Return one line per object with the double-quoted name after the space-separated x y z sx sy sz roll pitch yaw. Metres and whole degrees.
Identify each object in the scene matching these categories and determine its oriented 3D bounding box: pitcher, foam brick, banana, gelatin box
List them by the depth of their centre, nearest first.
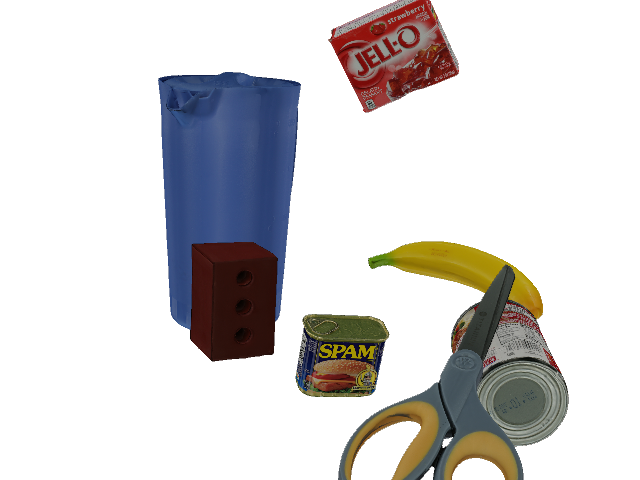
-0.066 0.044 0.803 0.052 0.078 0.051 -4 14 -24 "foam brick"
0.062 -0.158 0.897 0.089 0.073 0.030 -21 26 17 "gelatin box"
-0.083 -0.040 1.031 0.149 0.243 0.145 -1 14 -15 "pitcher"
0.142 0.035 1.037 0.198 0.037 0.069 15 44 40 "banana"

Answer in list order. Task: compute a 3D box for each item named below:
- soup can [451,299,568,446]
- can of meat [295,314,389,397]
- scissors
0.133 0.091 0.757 0.068 0.068 0.102 0 20 0 "soup can"
0.024 0.139 1.280 0.102 0.084 0.057 3 24 -14 "can of meat"
0.088 0.080 0.555 0.096 0.016 0.201 24 44 30 "scissors"
